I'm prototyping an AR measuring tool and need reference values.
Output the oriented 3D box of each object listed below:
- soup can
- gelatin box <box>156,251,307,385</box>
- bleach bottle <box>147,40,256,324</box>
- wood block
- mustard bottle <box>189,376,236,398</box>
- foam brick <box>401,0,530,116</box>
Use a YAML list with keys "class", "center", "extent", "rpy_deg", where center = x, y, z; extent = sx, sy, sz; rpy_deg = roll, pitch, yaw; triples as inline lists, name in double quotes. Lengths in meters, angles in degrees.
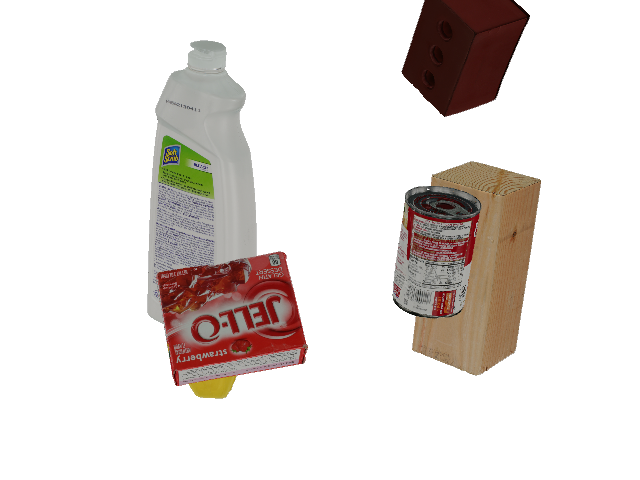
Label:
- class: "soup can"
  center: [0.103, 0.011, 0.955]
  extent: [0.068, 0.102, 0.068]
  rpy_deg: [5, 25, -2]
- class: "gelatin box"
  center: [-0.059, 0.051, 0.705]
  extent: [0.089, 0.073, 0.030]
  rpy_deg: [-9, -29, -10]
- class: "bleach bottle"
  center: [-0.095, -0.042, 0.909]
  extent: [0.103, 0.251, 0.068]
  rpy_deg: [16, 27, 20]
- class: "wood block"
  center: [0.170, 0.029, 1.172]
  extent: [0.090, 0.206, 0.090]
  rpy_deg: [19, 25, 34]
- class: "mustard bottle"
  center: [-0.107, 0.083, 1.177]
  extent: [0.058, 0.096, 0.191]
  rpy_deg: [1, 27, 5]
- class: "foam brick"
  center: [0.098, -0.134, 0.734]
  extent: [0.051, 0.053, 0.078]
  rpy_deg: [-24, -31, -29]
